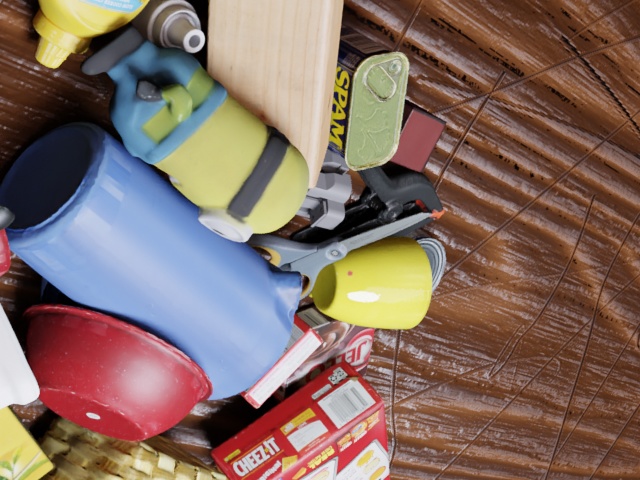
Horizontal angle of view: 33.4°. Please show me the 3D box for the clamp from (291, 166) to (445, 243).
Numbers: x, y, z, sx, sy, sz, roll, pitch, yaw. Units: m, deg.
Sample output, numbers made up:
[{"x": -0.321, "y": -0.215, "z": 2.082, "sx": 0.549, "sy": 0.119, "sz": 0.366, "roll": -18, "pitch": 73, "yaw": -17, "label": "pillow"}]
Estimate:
[{"x": 0.050, "y": -0.027, "z": 1.023, "sx": 0.171, "sy": 0.039, "sz": 0.120, "roll": 13, "pitch": 126, "yaw": -48, "label": "clamp"}]

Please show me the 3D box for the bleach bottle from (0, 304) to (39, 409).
[{"x": -0.333, "y": 0.119, "z": 0.744, "sx": 0.250, "sy": 0.068, "sz": 0.102, "roll": -25, "pitch": 90, "yaw": -20, "label": "bleach bottle"}]

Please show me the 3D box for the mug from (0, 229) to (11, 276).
[{"x": -0.263, "y": -0.005, "z": 0.719, "sx": 0.081, "sy": 0.093, "sz": 0.117, "roll": -27, "pitch": 159, "yaw": -30, "label": "mug"}]

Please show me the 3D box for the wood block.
[{"x": -0.032, "y": -0.153, "z": 0.800, "sx": 0.090, "sy": 0.090, "sz": 0.206, "roll": 8, "pitch": 121, "yaw": 4, "label": "wood block"}]

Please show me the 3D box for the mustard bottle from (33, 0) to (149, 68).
[{"x": -0.139, "y": -0.197, "z": 0.709, "sx": 0.096, "sy": 0.058, "sz": 0.192, "roll": -1, "pitch": 131, "yaw": -57, "label": "mustard bottle"}]

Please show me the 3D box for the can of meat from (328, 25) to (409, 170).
[{"x": 0.023, "y": -0.123, "z": 0.898, "sx": 0.057, "sy": 0.084, "sz": 0.102, "roll": -17, "pitch": 128, "yaw": -32, "label": "can of meat"}]

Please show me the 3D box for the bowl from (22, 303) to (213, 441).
[{"x": -0.168, "y": 0.113, "z": 0.834, "sx": 0.162, "sy": 0.162, "sz": 0.055, "roll": 53, "pitch": 49, "yaw": -47, "label": "bowl"}]

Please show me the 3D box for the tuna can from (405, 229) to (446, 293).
[{"x": 0.087, "y": 0.029, "z": 1.097, "sx": 0.086, "sy": 0.034, "sz": 0.086, "roll": -22, "pitch": 130, "yaw": -29, "label": "tuna can"}]

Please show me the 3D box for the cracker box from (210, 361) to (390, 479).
[{"x": -0.014, "y": 0.235, "z": 1.093, "sx": 0.164, "sy": 0.072, "sz": 0.214, "roll": -33, "pitch": 149, "yaw": -16, "label": "cracker box"}]

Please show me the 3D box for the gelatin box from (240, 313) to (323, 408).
[{"x": -0.053, "y": 0.101, "z": 0.995, "sx": 0.089, "sy": 0.073, "sz": 0.030, "roll": -46, "pitch": 138, "yaw": -7, "label": "gelatin box"}]

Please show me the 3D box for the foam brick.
[{"x": 0.063, "y": -0.103, "z": 0.953, "sx": 0.051, "sy": 0.078, "sz": 0.053, "roll": 15, "pitch": 105, "yaw": -45, "label": "foam brick"}]

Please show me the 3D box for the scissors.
[{"x": -0.006, "y": 0.001, "z": 0.924, "sx": 0.096, "sy": 0.016, "sz": 0.202, "roll": 33, "pitch": 134, "yaw": -22, "label": "scissors"}]

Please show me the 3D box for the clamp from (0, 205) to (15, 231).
[{"x": -0.297, "y": -0.054, "z": 0.644, "sx": 0.209, "sy": 0.164, "sz": 0.036, "roll": -22, "pitch": 168, "yaw": -20, "label": "clamp"}]

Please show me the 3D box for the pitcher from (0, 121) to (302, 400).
[{"x": -0.142, "y": 0.023, "z": 0.834, "sx": 0.149, "sy": 0.145, "sz": 0.242, "roll": -57, "pitch": 135, "yaw": -12, "label": "pitcher"}]

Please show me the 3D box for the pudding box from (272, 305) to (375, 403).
[{"x": 0.002, "y": 0.109, "z": 1.073, "sx": 0.113, "sy": 0.039, "sz": 0.090, "roll": -15, "pitch": 128, "yaw": -33, "label": "pudding box"}]
